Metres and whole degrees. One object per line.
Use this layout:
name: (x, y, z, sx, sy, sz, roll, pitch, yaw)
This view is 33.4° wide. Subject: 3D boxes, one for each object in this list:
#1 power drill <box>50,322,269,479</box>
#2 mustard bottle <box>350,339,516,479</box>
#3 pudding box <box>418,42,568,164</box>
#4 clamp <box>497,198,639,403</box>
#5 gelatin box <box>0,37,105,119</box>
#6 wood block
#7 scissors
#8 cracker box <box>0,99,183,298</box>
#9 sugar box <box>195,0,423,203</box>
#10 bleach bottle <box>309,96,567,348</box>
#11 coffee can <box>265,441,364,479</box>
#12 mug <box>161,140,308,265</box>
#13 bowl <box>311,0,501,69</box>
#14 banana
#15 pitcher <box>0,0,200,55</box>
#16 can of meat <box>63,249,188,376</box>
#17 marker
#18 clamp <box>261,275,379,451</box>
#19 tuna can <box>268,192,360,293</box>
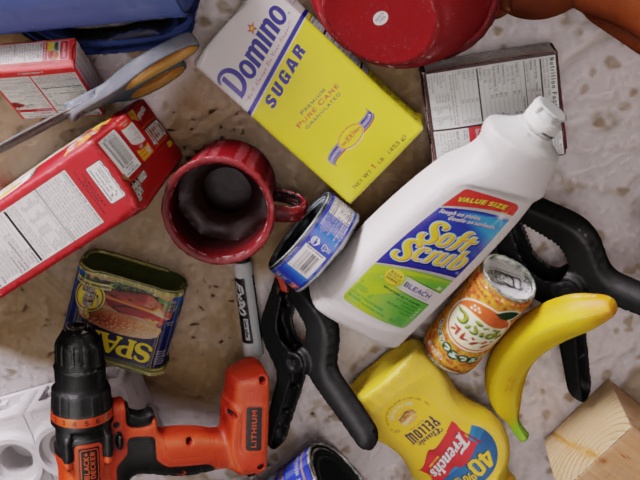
power drill: (-0.140, 0.151, 0.930, 0.187, 0.057, 0.184, -5, 110, -20)
mustard bottle: (0.117, 0.185, 0.982, 0.096, 0.058, 0.191, -41, 103, 17)
pudding box: (0.143, -0.109, 0.882, 0.113, 0.039, 0.090, -8, 110, 5)
clamp: (0.227, 0.035, 0.905, 0.165, 0.036, 0.210, -30, 100, 44)
gelatin box: (-0.222, -0.131, 0.872, 0.073, 0.089, 0.030, -3, 72, 5)
wood block: (0.316, 0.236, 0.973, 0.206, 0.091, 0.090, 38, 108, -11)
scissors: (-0.184, -0.108, 0.860, 0.202, 0.096, 0.016, -31, 88, 2)
cracker box: (-0.227, -0.019, 0.871, 0.214, 0.164, 0.072, -32, 104, 14)
sugar box: (-0.008, -0.123, 0.882, 0.176, 0.048, 0.093, 40, 108, -12)
bleach bottle: (0.101, -0.021, 0.875, 0.102, 0.068, 0.251, 29, 122, -18)
coffee can: (-0.029, 0.270, 0.999, 0.140, 0.102, 0.102, -38, 104, 15)
mug: (-0.068, -0.035, 0.898, 0.117, 0.081, 0.093, 5, 111, 2)
bowl: (0.053, -0.185, 0.809, 0.162, 0.055, 0.162, 16, 141, 13)
banana: (0.189, 0.099, 0.931, 0.069, 0.037, 0.198, 27, 136, 7)
pitcher: (-0.217, -0.214, 0.825, 0.243, 0.145, 0.149, -7, 98, 10)
can of meat: (-0.175, 0.064, 0.956, 0.102, 0.057, 0.084, 17, 108, -4)
marker: (-0.066, 0.049, 0.963, 0.020, 0.020, 0.121, -4, 110, 5)
clamp: (-0.004, 0.111, 0.948, 0.120, 0.039, 0.171, 2, 103, 29)
tuna can: (-0.006, 0.001, 0.906, 0.033, 0.086, 0.086, 39, 108, -9)
